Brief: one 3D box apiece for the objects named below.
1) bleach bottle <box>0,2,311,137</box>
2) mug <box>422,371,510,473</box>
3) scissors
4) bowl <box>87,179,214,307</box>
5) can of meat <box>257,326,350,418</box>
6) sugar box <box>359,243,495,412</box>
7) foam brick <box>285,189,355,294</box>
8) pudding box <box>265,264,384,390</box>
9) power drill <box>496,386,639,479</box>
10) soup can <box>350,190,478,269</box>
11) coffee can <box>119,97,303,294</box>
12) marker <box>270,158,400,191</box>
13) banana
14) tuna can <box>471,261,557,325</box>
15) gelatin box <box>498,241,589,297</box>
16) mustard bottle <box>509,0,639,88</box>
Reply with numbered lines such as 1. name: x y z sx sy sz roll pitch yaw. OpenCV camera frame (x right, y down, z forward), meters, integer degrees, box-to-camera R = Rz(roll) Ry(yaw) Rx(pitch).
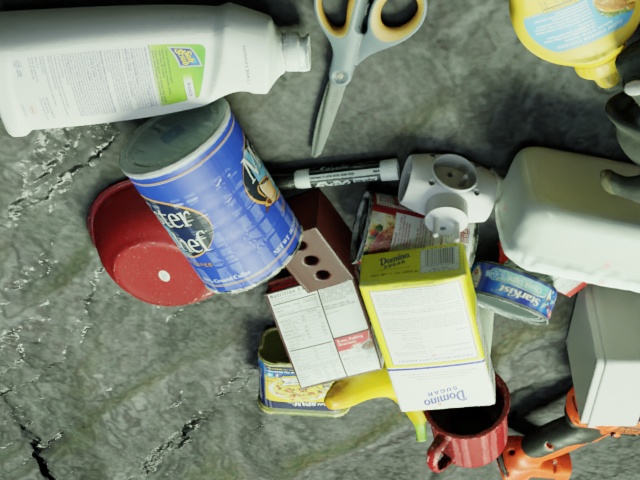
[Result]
1. bleach bottle: -0.132 -0.138 0.848 0.251 0.068 0.102 -2 138 5
2. mug: 0.153 0.201 1.145 0.093 0.117 0.081 25 151 29
3. scissors: 0.036 -0.140 0.859 0.096 0.016 0.202 2 137 5
4. bowl: -0.146 0.014 1.016 0.162 0.055 0.162 3 137 3
5. can of meat: -0.016 0.140 1.135 0.102 0.057 0.084 3 135 2
6. sugar box: 0.100 0.083 0.963 0.093 0.048 0.176 -7 134 14
7. foam brick: -0.006 0.001 0.989 0.053 0.051 0.078 -19 132 24
8. pudding box: 0.006 0.083 1.050 0.090 0.039 0.113 -15 106 12
9. power drill: 0.298 0.213 1.167 0.184 0.057 0.188 14 140 -30
10. soup can: 0.084 -0.002 0.964 0.102 0.068 0.069 11 137 -7
11. coffee can: -0.090 -0.038 0.907 0.103 0.102 0.140 -16 126 22
12. marker: 0.010 -0.057 0.948 0.121 0.020 0.020 -5 136 11
13. banana: 0.071 0.162 1.126 0.037 0.069 0.197 -11 155 35
14. tuna can: 0.178 0.050 1.004 0.086 0.034 0.086 20 171 3
15. gelatin box: 0.221 0.009 0.988 0.089 0.030 0.073 25 135 -19
16. mustard bottle: 0.180 -0.183 0.766 0.096 0.058 0.191 -22 130 18
